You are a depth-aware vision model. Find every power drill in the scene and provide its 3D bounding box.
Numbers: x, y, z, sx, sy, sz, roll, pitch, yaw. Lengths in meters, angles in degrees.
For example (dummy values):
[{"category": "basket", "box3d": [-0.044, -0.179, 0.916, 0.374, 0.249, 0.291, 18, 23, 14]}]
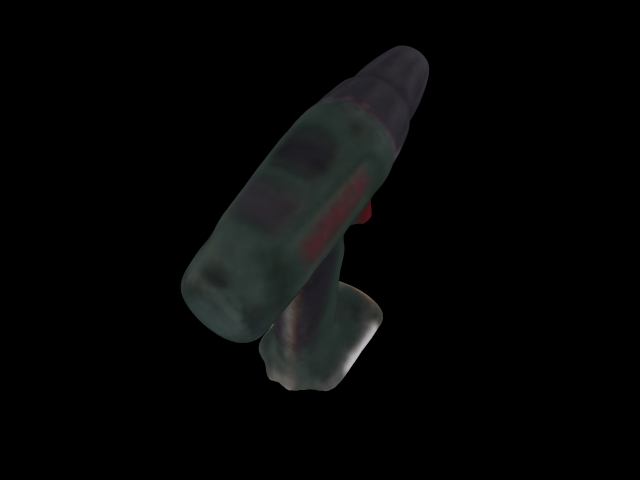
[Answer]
[{"category": "power drill", "box3d": [0.004, 0.001, 0.400, 0.075, 0.208, 0.230, 24, 50, 22]}]
